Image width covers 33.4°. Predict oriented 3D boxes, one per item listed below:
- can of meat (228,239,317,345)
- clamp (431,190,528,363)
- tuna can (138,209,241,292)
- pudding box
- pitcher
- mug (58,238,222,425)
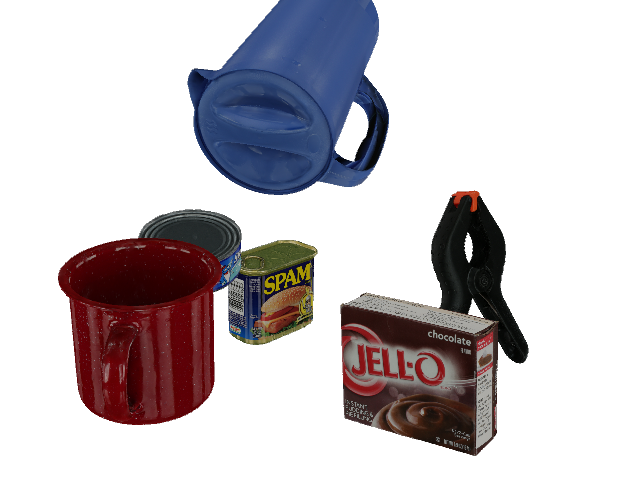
[{"bbox_3d":[-0.051,0.054,1.125,0.058,0.084,0.101,18,26,40],"label":"can of meat"},{"bbox_3d":[0.129,0.044,0.964,0.120,0.171,0.039,-17,7,-39],"label":"clamp"},{"bbox_3d":[-0.109,0.010,0.895,0.086,0.034,0.086,1,33,-1],"label":"tuna can"},{"bbox_3d":[0.069,0.091,0.752,0.114,0.090,0.039,9,21,33],"label":"pudding box"},{"bbox_3d":[-0.012,-0.157,1.040,0.145,0.149,0.242,-5,35,24],"label":"pitcher"},{"bbox_3d":[-0.104,0.059,0.616,0.093,0.081,0.117,2,25,1],"label":"mug"}]
